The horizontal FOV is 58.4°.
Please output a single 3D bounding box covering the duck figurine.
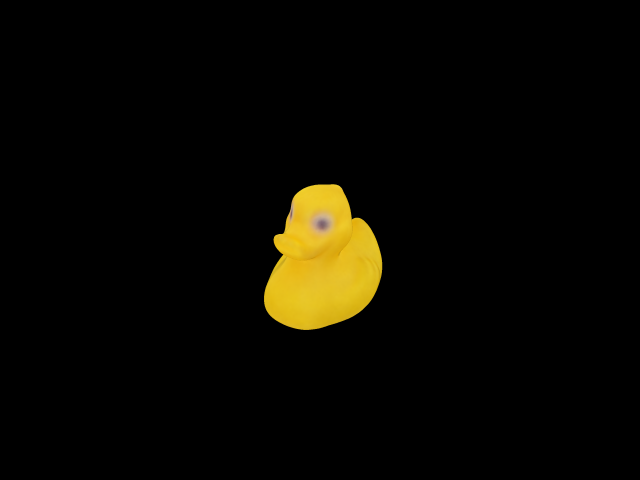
[{"bbox_3d":[0.004,0.001,0.400,0.077,0.086,0.105,20,34,31],"label":"duck figurine"}]
